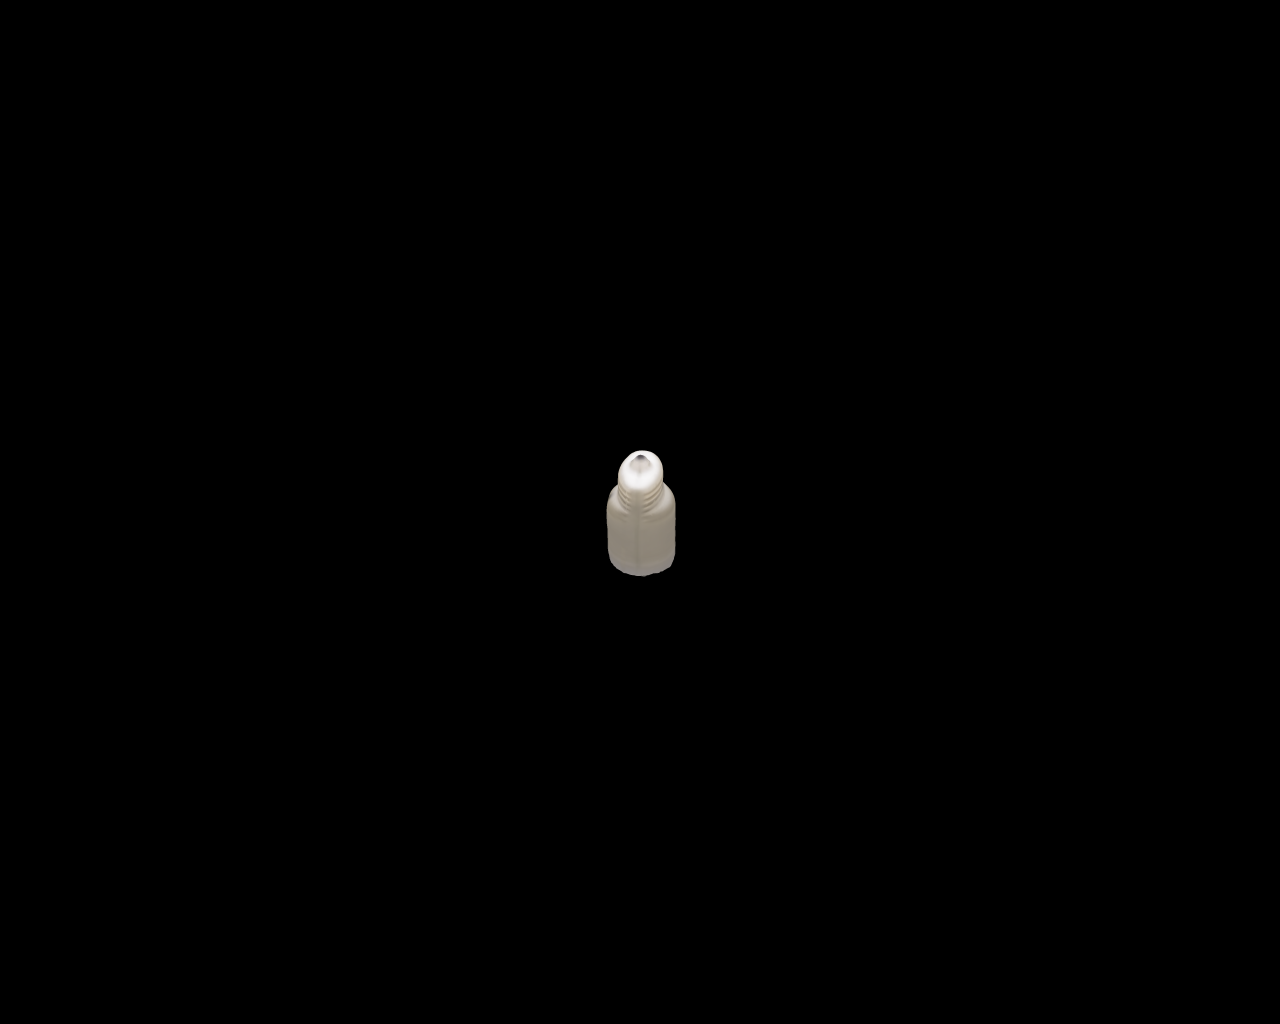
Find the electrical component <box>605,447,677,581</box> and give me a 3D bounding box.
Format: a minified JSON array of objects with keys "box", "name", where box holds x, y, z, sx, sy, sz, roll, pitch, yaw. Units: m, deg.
[{"box":[0.001,-0.003,0.650,0.043,0.080,0.043,0,39,0],"name":"electrical component"}]
